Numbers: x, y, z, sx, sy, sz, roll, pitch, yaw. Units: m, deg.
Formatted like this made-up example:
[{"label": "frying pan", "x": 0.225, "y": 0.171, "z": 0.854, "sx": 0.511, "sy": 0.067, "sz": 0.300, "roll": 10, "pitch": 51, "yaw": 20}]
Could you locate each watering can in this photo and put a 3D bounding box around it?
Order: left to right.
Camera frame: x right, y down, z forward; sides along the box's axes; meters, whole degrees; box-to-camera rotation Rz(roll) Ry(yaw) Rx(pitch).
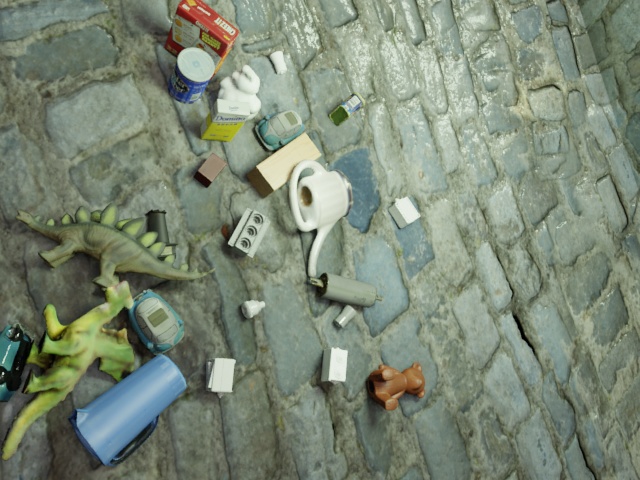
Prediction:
[{"label": "watering can", "x": 0.005, "y": -0.079, "z": 1.562, "sx": 0.227, "sy": 0.104, "sz": 0.344, "roll": -21, "pitch": 107, "yaw": -41}]

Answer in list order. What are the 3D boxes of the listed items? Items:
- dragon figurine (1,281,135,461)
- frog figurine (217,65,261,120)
[{"label": "dragon figurine", "x": -0.532, "y": 0.284, "z": 1.164, "sx": 0.241, "sy": 0.122, "sz": 0.412, "roll": 20, "pitch": 84, "yaw": -40}, {"label": "frog figurine", "x": -0.229, "y": -0.428, "z": 1.515, "sx": 0.137, "sy": 0.158, "sz": 0.124, "roll": 48, "pitch": 62, "yaw": -8}]
